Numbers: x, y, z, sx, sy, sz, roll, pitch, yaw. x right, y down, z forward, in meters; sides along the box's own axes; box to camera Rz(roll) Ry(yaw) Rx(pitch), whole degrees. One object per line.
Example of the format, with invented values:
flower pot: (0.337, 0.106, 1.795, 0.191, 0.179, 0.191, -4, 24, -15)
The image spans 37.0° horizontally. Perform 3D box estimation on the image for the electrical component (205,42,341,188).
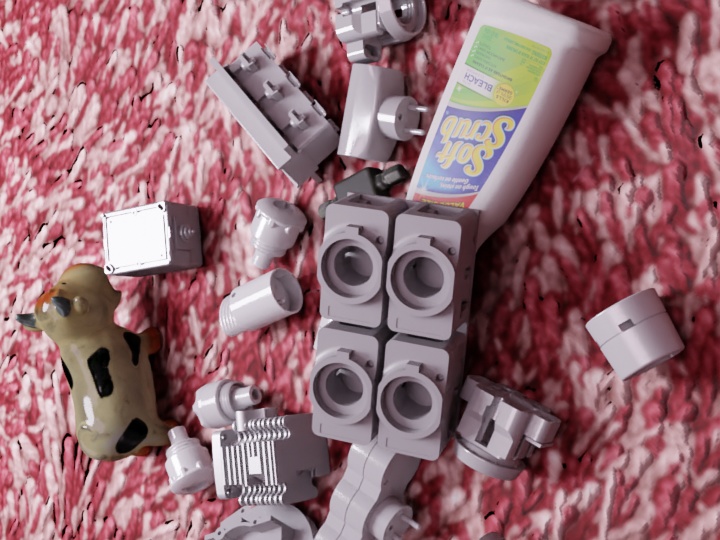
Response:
electrical component: (-0.074, -0.141, 0.954, 0.063, 0.079, 0.121, -41, 64, 3)

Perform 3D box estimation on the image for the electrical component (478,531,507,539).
electrical component: (0.100, 0.255, 0.791, 0.060, 0.108, 0.108, 25, 103, 28)

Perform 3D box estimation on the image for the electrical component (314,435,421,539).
electrical component: (0.018, 0.200, 0.882, 0.074, 0.052, 0.138, 29, 104, 33)

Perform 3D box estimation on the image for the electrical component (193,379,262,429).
electrical component: (-0.119, 0.121, 0.990, 0.062, 0.043, 0.043, -19, 77, 32)

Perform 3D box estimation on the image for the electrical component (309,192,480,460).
electrical component: (0.024, 0.043, 0.822, 0.105, 0.060, 0.186, 9, 106, 18)

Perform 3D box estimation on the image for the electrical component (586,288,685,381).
electrical component: (0.196, 0.047, 0.760, 0.055, 0.055, 0.047, -36, 72, 29)

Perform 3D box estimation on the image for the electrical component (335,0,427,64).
electrical component: (0.018, -0.216, 0.897, 0.057, 0.058, 0.078, -6, 85, 38)

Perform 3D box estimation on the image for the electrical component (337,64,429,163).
electrical component: (0.023, -0.128, 0.897, 0.079, 0.044, 0.077, 14, 96, 35)

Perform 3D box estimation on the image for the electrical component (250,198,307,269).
electrical component: (-0.079, -0.031, 0.968, 0.048, 0.048, 0.062, 39, 117, 30)

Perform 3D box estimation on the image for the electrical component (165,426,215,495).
electrical component: (-0.165, 0.179, 1.021, 0.048, 0.048, 0.062, -42, 59, 27)

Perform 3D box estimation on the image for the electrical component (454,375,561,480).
electrical component: (0.106, 0.123, 0.820, 0.078, 0.058, 0.057, 28, 101, 33)

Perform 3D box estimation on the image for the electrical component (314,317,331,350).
electrical component: (-0.007, 0.048, 0.906, 0.055, 0.055, 0.047, 13, 92, 35)

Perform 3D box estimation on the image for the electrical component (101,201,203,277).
electrical component: (-0.194, -0.029, 1.043, 0.096, 0.061, 0.061, -9, 83, 28)

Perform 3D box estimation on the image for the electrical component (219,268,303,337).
electrical component: (-0.096, 0.032, 0.977, 0.081, 0.043, 0.043, -24, 74, 33)
